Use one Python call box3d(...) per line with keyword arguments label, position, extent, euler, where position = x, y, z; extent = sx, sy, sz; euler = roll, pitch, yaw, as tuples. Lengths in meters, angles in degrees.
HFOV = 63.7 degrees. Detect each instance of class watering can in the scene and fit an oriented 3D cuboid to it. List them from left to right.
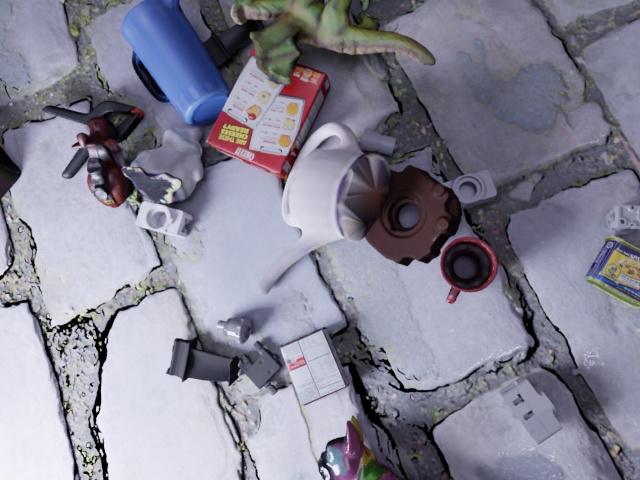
box3d(label="watering can", position=(0.003, -0.046, 0.920), extent=(0.225, 0.103, 0.349), euler=(14, 85, 48))

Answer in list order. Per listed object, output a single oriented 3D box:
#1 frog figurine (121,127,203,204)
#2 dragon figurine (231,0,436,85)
box3d(label="frog figurine", position=(-0.295, -0.153, 1.024), extent=(0.137, 0.120, 0.163), euler=(2, 45, 18))
box3d(label="dragon figurine", position=(-0.011, -0.377, 0.968), extent=(0.414, 0.120, 0.244), euler=(42, 81, 21))
